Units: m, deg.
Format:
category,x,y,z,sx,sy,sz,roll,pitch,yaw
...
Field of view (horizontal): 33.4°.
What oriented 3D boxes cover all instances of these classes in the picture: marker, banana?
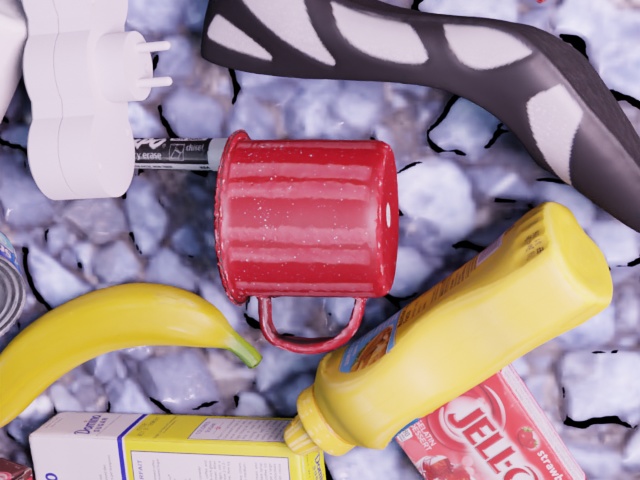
category,x,y,z,sx,sy,sz,roll,pitch,yaw
marker,-0.103,-0.049,0.610,0.121,0.020,0.020,2,105,16
banana,-0.135,0.066,0.639,0.198,0.037,0.069,-15,93,20

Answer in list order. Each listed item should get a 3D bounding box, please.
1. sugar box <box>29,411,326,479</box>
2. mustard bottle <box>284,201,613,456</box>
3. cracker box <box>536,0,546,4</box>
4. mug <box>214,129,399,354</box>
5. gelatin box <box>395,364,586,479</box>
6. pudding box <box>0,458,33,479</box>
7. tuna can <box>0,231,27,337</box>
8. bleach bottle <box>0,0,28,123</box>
category,x,y,z,sx,sy,sz,roll,pitch,yaw
sugar box,-0.084,0.154,0.647,0.176,0.048,0.093,0,104,20
mustard bottle,0.056,0.057,0.550,0.192,0.096,0.058,-37,93,22
cracker box,0.087,-0.205,0.408,0.072,0.214,0.164,-43,89,-15
mug,-0.004,0.001,0.554,0.081,0.093,0.117,1,86,11
gelatin box,0.093,0.118,0.591,0.073,0.030,0.089,-33,94,21
pudding box,-0.225,0.181,0.681,0.114,0.039,0.090,6,107,38
tuna can,-0.220,0.027,0.631,0.086,0.086,0.034,-51,43,22
bleach bottle,-0.257,-0.047,0.626,0.102,0.068,0.251,28,114,-14
